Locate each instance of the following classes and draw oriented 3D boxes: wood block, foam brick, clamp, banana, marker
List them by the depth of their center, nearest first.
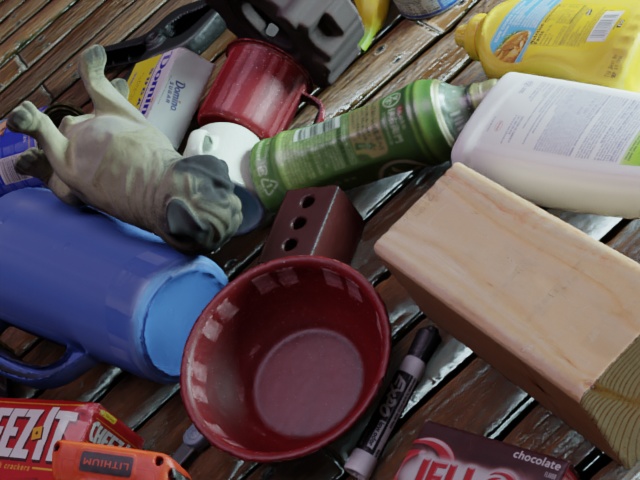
[{"bbox_3d":[0.140,0.041,0.690,0.090,0.090,0.206,-45,40,-6],"label":"wood block"},{"bbox_3d":[0.053,0.111,0.747,0.020,0.020,0.121,10,60,42],"label":"marker"},{"bbox_3d":[-0.006,0.001,0.869,0.053,0.051,0.078,-4,51,35],"label":"foam brick"},{"bbox_3d":[0.026,-0.262,1.099,0.069,0.037,0.198,-36,40,3],"label":"banana"},{"bbox_3d":[-0.189,-0.222,1.228,0.210,0.036,0.165,-35,39,2],"label":"clamp"}]

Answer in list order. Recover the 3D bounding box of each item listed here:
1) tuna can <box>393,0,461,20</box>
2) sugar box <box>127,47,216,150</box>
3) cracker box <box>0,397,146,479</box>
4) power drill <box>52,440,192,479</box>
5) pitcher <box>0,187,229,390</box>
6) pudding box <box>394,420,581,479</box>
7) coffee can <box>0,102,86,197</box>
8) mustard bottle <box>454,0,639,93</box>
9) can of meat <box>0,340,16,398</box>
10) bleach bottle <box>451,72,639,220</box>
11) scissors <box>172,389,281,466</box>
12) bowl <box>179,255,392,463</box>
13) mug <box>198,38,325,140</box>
[{"bbox_3d":[0.107,-0.255,1.034,0.086,0.033,0.086,-21,43,21],"label":"tuna can"},{"bbox_3d":[-0.165,-0.137,1.068,0.093,0.048,0.176,-67,20,-7],"label":"sugar box"},{"bbox_3d":[-0.254,0.230,0.833,0.164,0.072,0.213,-3,51,35],"label":"cracker box"},{"bbox_3d":[-0.171,0.231,0.711,0.185,0.057,0.187,3,57,19],"label":"power drill"},{"bbox_3d":[-0.196,0.049,0.919,0.243,0.149,0.144,17,22,42],"label":"pitcher"},{"bbox_3d":[0.093,0.167,0.649,0.114,0.039,0.090,10,60,43],"label":"pudding box"},{"bbox_3d":[-0.319,-0.083,1.148,0.141,0.102,0.102,-11,47,29],"label":"coffee can"},{"bbox_3d":[0.187,-0.159,0.864,0.192,0.058,0.096,17,65,45],"label":"mustard bottle"},{"bbox_3d":[-0.331,0.147,0.981,0.102,0.057,0.084,-28,43,14],"label":"can of meat"},{"bbox_3d":[0.219,-0.053,0.741,0.251,0.068,0.102,19,68,43],"label":"bleach bottle"},{"bbox_3d":[-0.097,0.137,0.839,0.202,0.016,0.096,-37,42,2],"label":"scissors"},{"bbox_3d":[-0.018,0.093,0.776,0.162,0.055,0.162,-11,56,17],"label":"bowl"},{"bbox_3d":[-0.053,-0.125,1.006,0.117,0.093,0.081,22,70,7],"label":"mug"}]
